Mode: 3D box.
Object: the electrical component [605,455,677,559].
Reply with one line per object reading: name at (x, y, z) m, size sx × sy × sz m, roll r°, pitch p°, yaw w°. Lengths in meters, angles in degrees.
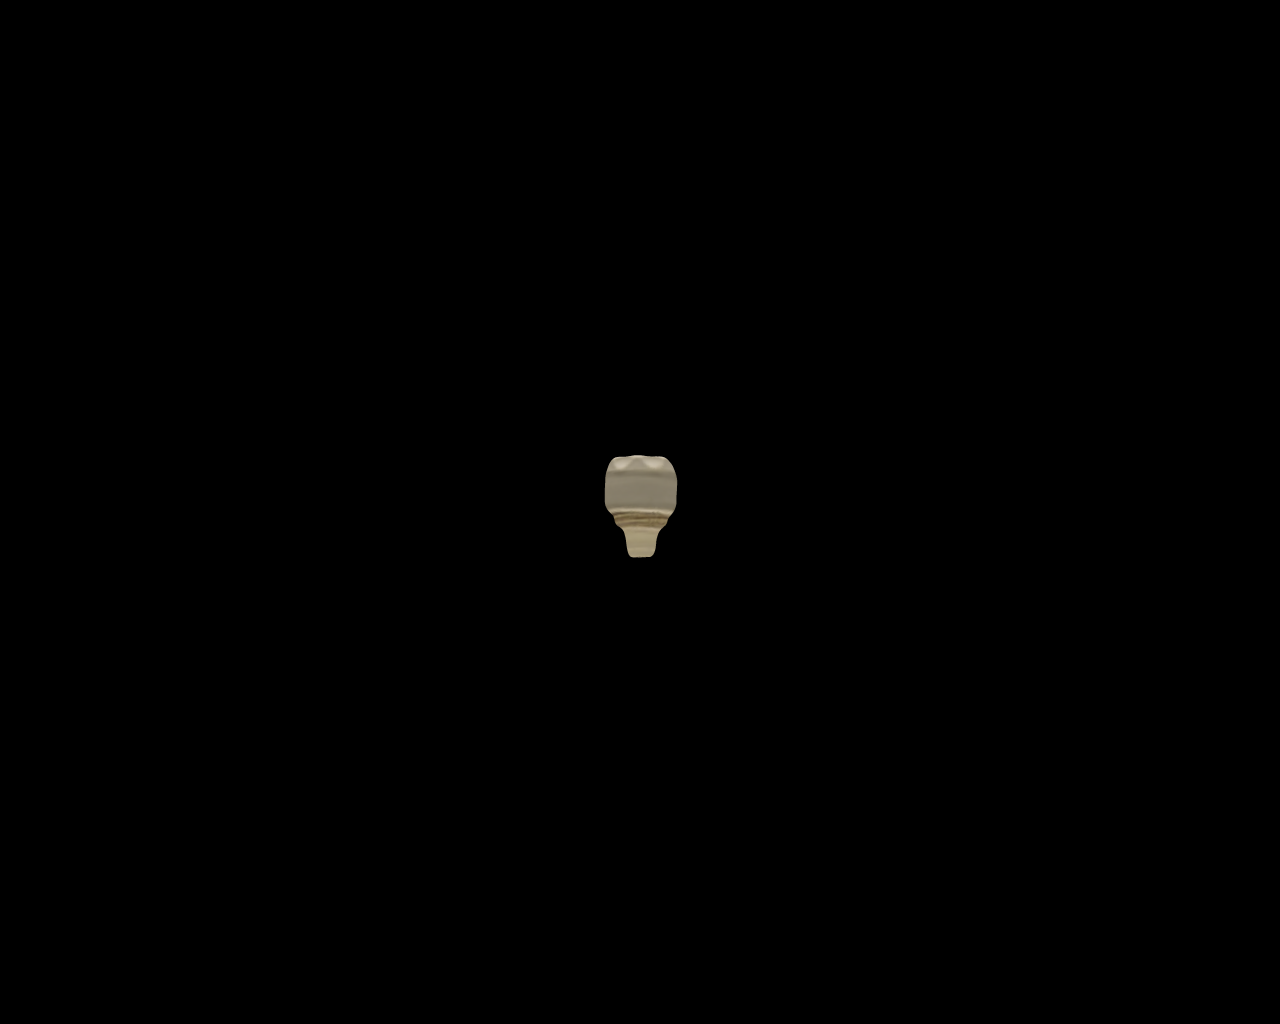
electrical component at (0.001, -0.003, 0.650) m, size 0.043 × 0.062 × 0.043 m, roll 0°, pitch -4°, yaw 0°
